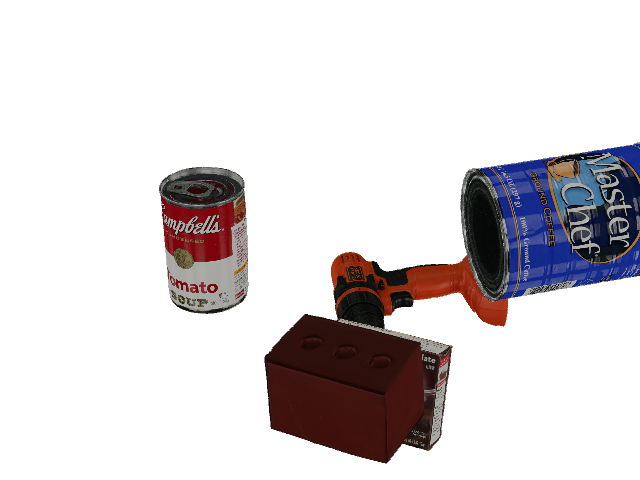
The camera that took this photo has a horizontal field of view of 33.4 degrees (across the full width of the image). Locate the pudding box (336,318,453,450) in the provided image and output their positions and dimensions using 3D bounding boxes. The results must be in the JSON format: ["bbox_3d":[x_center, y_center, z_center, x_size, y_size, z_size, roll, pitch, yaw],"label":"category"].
[{"bbox_3d":[0.055,0.125,0.943,0.114,0.090,0.039,11,17,22],"label":"pudding box"}]

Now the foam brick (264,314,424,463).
[{"bbox_3d":[0.014,0.084,0.613,0.078,0.051,0.052,12,31,24],"label":"foam brick"}]

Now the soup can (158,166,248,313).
[{"bbox_3d":[-0.094,0.000,0.871,0.068,0.102,0.068,0,30,0],"label":"soup can"}]

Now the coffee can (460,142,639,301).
[{"bbox_3d":[0.189,-0.015,0.812,0.140,0.103,0.103,-9,1,-8],"label":"coffee can"}]

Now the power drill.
[{"bbox_3d":[0.108,0.064,1.184,0.187,0.057,0.184,-2,28,-5],"label":"power drill"}]
